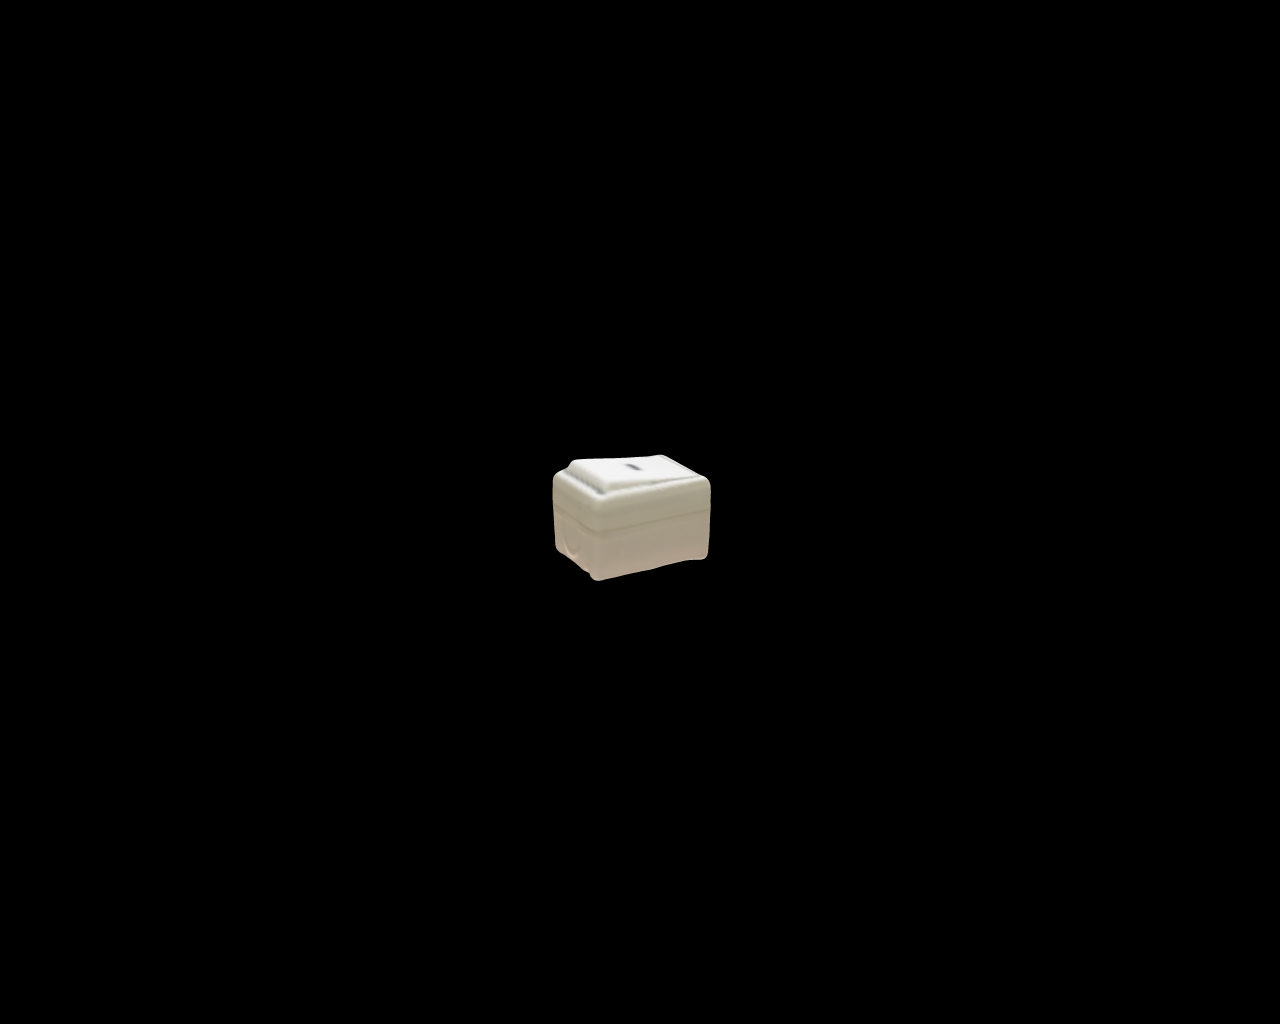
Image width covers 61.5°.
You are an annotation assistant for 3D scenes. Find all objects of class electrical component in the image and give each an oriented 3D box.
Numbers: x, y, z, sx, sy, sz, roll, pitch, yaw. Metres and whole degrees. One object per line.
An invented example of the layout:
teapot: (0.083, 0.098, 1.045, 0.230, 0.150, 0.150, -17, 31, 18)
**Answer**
electrical component: (0.001, -0.003, 0.650, 0.096, 0.061, 0.062, -11, 23, -27)
